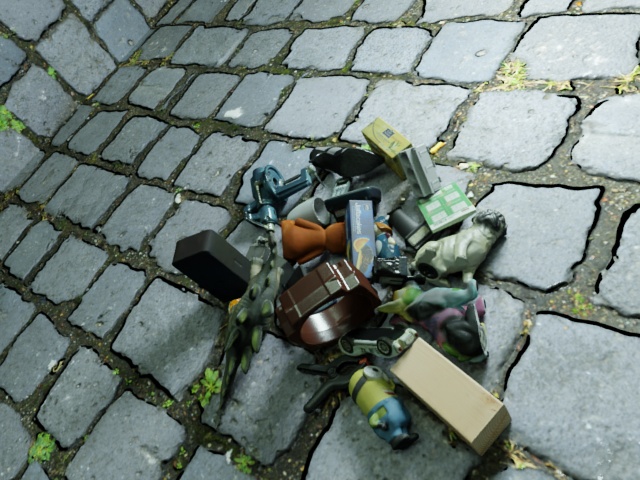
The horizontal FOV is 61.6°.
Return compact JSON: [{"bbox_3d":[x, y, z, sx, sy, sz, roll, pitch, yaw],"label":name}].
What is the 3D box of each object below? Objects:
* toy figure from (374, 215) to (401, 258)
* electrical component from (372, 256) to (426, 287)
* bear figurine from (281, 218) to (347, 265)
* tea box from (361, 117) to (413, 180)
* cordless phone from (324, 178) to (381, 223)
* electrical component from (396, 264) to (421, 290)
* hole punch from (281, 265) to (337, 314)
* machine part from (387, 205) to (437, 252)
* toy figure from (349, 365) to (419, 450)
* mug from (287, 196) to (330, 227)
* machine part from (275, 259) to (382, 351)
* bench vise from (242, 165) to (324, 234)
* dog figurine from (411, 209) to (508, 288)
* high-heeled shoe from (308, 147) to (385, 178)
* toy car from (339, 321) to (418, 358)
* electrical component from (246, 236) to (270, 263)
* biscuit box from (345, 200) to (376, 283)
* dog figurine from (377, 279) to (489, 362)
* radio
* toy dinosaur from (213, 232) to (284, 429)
[{"bbox_3d":[0.158,-0.001,1.312,0.064,0.057,0.154,-40,44,27],"label":"toy figure"},{"bbox_3d":[0.176,0.071,1.201,0.119,0.074,0.048,1,64,5],"label":"electrical component"},{"bbox_3d":[-0.002,-0.003,1.392,0.196,0.120,0.132,-7,3,-5],"label":"bear figurine"},{"bbox_3d":[0.193,-0.250,1.462,0.068,0.098,0.170,-39,47,0],"label":"tea box"},{"bbox_3d":[0.096,-0.131,1.451,0.147,0.088,0.184,-16,31,21],"label":"cordless phone"},{"bbox_3d":[0.193,0.087,1.252,0.094,0.021,0.063,-24,48,13],"label":"electrical component"},{"bbox_3d":[-0.029,0.138,1.315,0.115,0.092,0.142,-54,42,28],"label":"hole punch"},{"bbox_3d":[0.219,-0.032,1.320,0.084,0.039,0.139,-47,48,2],"label":"machine part"},{"bbox_3d":[0.120,0.331,1.067,0.089,0.082,0.180,-32,48,3],"label":"toy figure"},{"bbox_3d":[-0.037,-0.073,1.477,0.107,0.080,0.109,-21,46,27],"label":"mug"},{"bbox_3d":[0.019,0.144,1.178,0.201,0.201,0.087,-37,56,9],"label":"machine part"},{"bbox_3d":[-0.116,-0.137,1.548,0.241,0.128,0.224,-24,48,21],"label":"bench vise"},{"bbox_3d":[0.312,0.008,1.204,0.173,0.121,0.190,12,49,33],"label":"dog figurine"},{"bbox_3d":[0.079,-0.231,1.537,0.249,0.086,0.145,6,18,21],"label":"high-heeled shoe"},{"bbox_3d":[0.118,0.211,1.129,0.073,0.056,0.202,-31,13,-36],"label":"toy car"},{"bbox_3d":[-0.173,0.035,1.497,0.078,0.045,0.102,7,60,33],"label":"electrical component"},{"bbox_3d":[0.098,0.005,1.296,0.063,0.059,0.202,2,69,-10],"label":"biscuit box"},{"bbox_3d":[0.230,0.166,1.114,0.219,0.108,0.191,-12,53,29],"label":"dog figurine"},{"bbox_3d":[-0.266,0.073,1.398,0.131,0.229,0.073,-16,49,26],"label":"radio"},{"bbox_3d":[-0.171,0.205,1.250,0.199,0.105,0.470,-88,13,-76],"label":"toy dinosaur"}]
